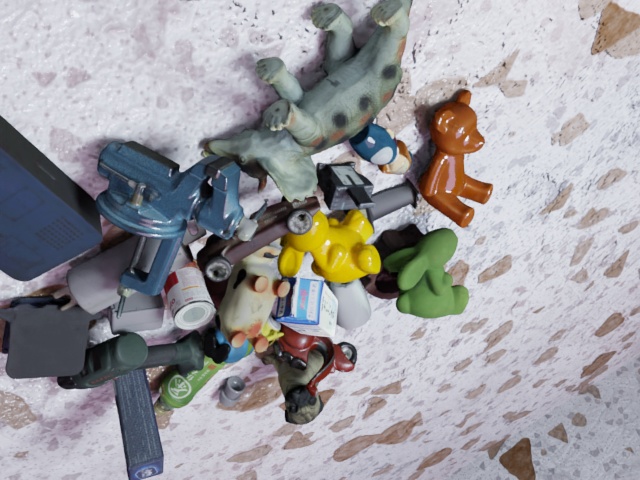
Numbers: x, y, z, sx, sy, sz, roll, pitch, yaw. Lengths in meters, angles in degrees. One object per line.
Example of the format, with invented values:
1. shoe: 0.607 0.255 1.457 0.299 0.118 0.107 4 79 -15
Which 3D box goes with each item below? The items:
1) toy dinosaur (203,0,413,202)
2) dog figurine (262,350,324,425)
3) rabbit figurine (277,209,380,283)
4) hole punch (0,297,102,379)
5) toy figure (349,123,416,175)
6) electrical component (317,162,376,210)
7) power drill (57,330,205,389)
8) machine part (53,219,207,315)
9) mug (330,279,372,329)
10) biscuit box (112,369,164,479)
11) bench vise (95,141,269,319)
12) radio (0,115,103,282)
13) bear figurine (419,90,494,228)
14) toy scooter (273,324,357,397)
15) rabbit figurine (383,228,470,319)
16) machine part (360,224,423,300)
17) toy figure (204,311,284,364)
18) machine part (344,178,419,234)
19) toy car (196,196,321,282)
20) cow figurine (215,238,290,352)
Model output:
1. toy dinosaur: 0.028 -0.198 0.729 0.405 0.131 0.192 -37 153 0
2. dog figurine: -0.019 0.296 1.144 0.172 0.191 0.121 -11 136 -25
3. rabbit figurine: -0.002 -0.003 0.897 0.162 0.122 0.173 -16 150 26
4. hole punch: -0.424 0.142 0.829 0.142 0.092 0.115 8 97 -34
5. toy figure: 0.107 -0.142 0.878 0.064 0.058 0.154 -9 158 40
6. electrical component: 0.046 -0.076 0.856 0.075 0.119 0.047 -9 135 -28
7. power drill: -0.322 0.209 0.937 0.207 0.086 0.232 10 151 -39
8. machine part: -0.281 0.039 0.802 0.243 0.079 0.079 -28 140 -5
9. mug: 0.045 0.118 1.097 0.110 0.081 0.107 -7 129 7
10. biscuit box: -0.330 0.323 0.967 0.063 0.203 0.059 -8 137 -23
11. bench vise: -0.203 -0.014 0.714 0.223 0.129 0.240 23 111 -11
12. radio: -0.387 -0.052 0.649 0.131 0.073 0.229 -31 139 1
13. bear figurine: 0.241 -0.139 0.912 0.120 0.132 0.195 -42 155 -37
14. toy scooter: -0.023 0.231 1.068 0.135 0.184 0.075 -57 175 -39
15. rabbit figurine: 0.201 0.053 1.027 0.159 0.121 0.170 -4 117 -20
16. machine part: 0.161 0.048 1.105 0.179 0.056 0.179 -17 140 -16
17. toy figure: -0.146 0.179 1.000 0.089 0.082 0.180 -36 172 30
18. machine part: 0.114 -0.059 0.980 0.139 0.039 0.084 -26 132 -3
19. toy car: -0.093 -0.013 0.784 0.202 0.089 0.053 -30 116 8
20. cow figurine: -0.113 0.066 0.867 0.085 0.127 0.194 15 96 -42
